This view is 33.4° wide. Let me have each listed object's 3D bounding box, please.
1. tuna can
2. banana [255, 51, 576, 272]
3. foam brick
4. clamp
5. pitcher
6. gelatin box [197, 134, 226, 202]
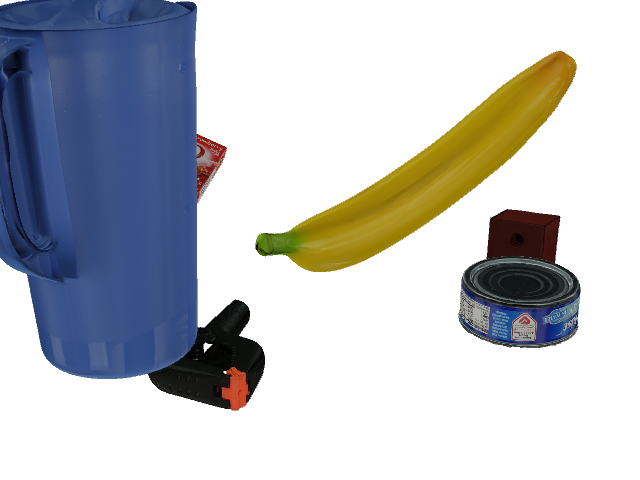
[{"bbox_3d":[0.143,0.043,0.769,0.086,0.034,0.086,0,23,0],"label":"tuna can"},{"bbox_3d":[0.058,-0.034,0.593,0.198,0.037,0.069,-34,-12,-1],"label":"banana"},{"bbox_3d":[0.181,0.015,0.962,0.053,0.078,0.051,9,16,26],"label":"foam brick"},{"bbox_3d":[-0.097,0.090,0.886,0.164,0.036,0.210,-10,16,-31],"label":"clamp"},{"bbox_3d":[-0.147,-0.033,0.693,0.149,0.243,0.145,-7,22,-16],"label":"pitcher"},{"bbox_3d":[-0.147,-0.079,1.039,0.089,0.073,0.030,25,-43,1],"label":"gelatin box"}]
